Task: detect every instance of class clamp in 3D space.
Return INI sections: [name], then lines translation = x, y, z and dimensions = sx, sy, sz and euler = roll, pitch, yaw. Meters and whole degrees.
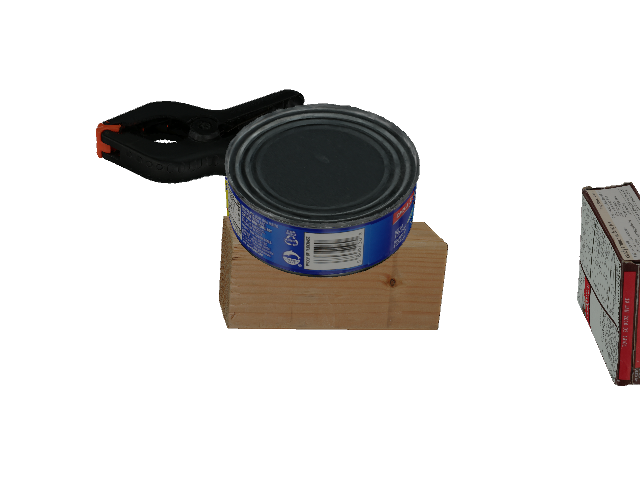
[clamp]
translation = -0.084, -0.082, 0.827
dimensions = 0.171, 0.039, 0.120
euler = 8, 39, -5

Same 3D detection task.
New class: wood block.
[wood block]
translation = 0.009, 0.032, 1.042
dimensions = 0.206, 0.091, 0.090
euler = 2, 16, -11

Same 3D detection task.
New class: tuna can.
[tuna can]
translation = 0.001, -0.023, 0.478
dimensions = 0.086, 0.034, 0.086
euler = 1, 43, -1

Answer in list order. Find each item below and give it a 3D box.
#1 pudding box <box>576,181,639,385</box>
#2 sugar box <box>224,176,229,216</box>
[pudding box]
translation = 0.195, 0.026, 0.685
dimensions = 0.039, 0.090, 0.113
euler = -4, 27, 0
[sugar box]
translation = -0.091, -0.043, 1.326
dimensions = 0.048, 0.176, 0.093
euler = -10, 25, -14
